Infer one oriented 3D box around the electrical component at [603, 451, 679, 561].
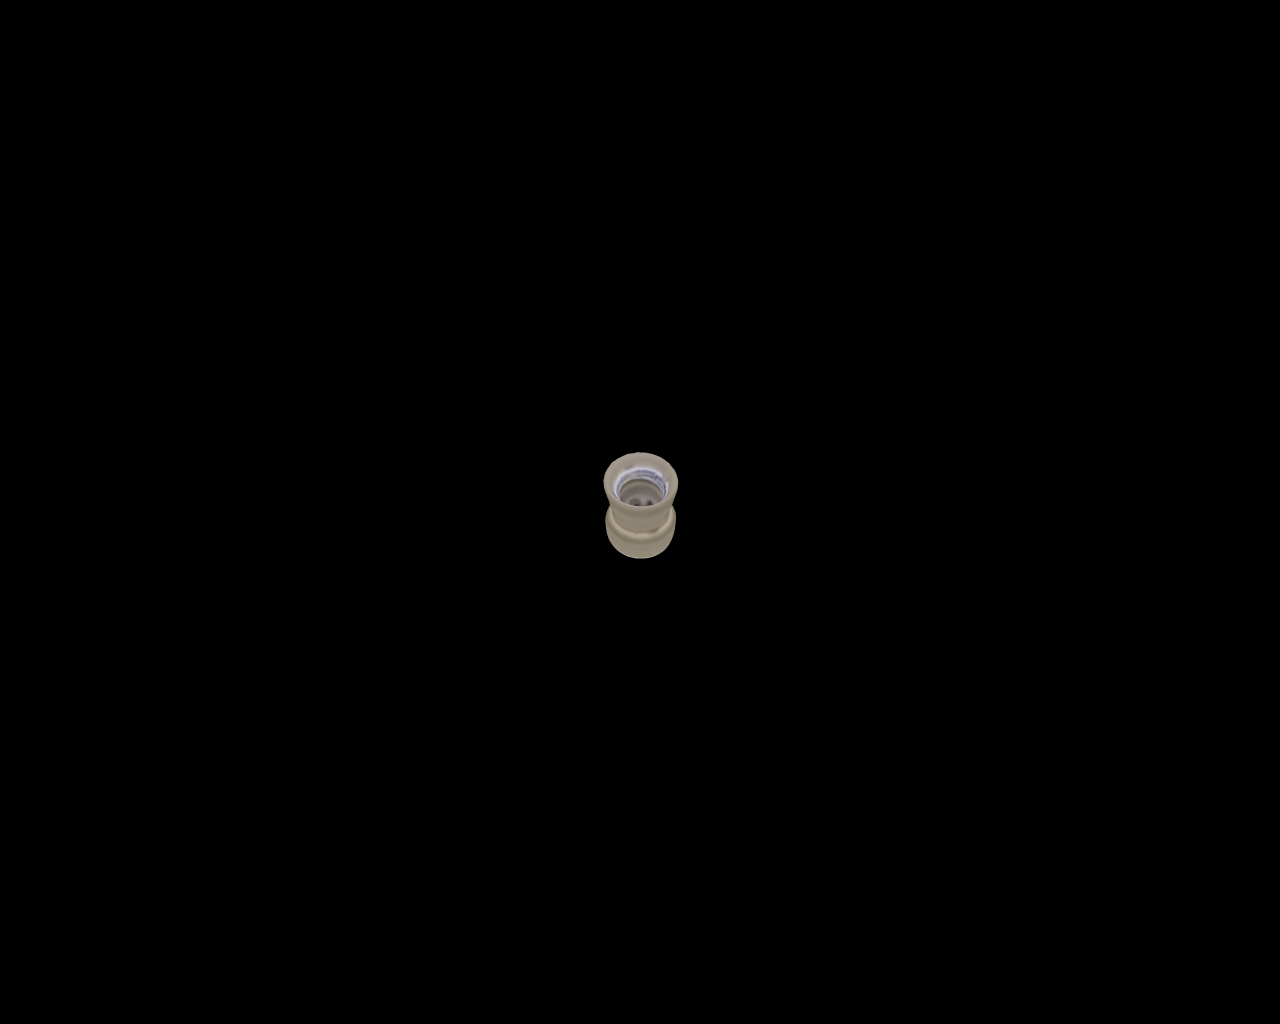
[{"bbox_3d":[0.001,-0.003,0.650,0.045,0.045,0.055,0,-38,0],"label":"electrical component"}]
